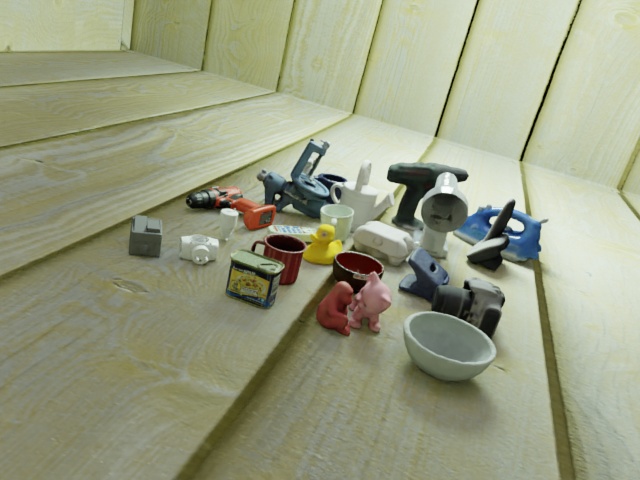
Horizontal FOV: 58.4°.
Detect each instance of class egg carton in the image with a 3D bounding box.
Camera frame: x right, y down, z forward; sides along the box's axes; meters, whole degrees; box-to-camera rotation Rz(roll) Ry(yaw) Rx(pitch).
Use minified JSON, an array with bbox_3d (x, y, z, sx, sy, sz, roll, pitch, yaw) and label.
[{"bbox_3d":[0.160,0.006,1.454,0.150,0.069,0.107,23,24,21],"label":"egg carton"}]

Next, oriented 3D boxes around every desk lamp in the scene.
[{"bbox_3d":[0.316,-0.064,1.524,0.118,0.213,0.203,15,22,3],"label":"desk lamp"}]

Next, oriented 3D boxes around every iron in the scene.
[{"bbox_3d":[0.532,-0.037,1.683,0.257,0.141,0.119,22,23,18],"label":"iron"}]

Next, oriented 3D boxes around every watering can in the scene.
[{"bbox_3d":[0.117,-0.124,1.573,0.173,0.194,0.101,11,22,-7],"label":"watering can"}]

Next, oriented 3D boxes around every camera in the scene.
[{"bbox_3d":[0.312,0.125,1.218,0.137,0.101,0.143,15,22,2],"label":"camera"}]

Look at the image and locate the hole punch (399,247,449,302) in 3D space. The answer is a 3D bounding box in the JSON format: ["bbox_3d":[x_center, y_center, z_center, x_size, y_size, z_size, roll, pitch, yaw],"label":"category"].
[{"bbox_3d":[0.245,0.077,1.307,0.101,0.091,0.109,21,23,16],"label":"hole punch"}]

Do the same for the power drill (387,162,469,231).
[{"bbox_3d":[0.299,-0.133,1.685,0.229,0.208,0.075,14,22,1],"label":"power drill"}]

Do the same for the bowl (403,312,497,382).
[{"bbox_3d":[0.221,0.201,1.019,0.167,0.075,0.167,12,22,-5],"label":"bowl"}]

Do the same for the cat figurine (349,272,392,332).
[{"bbox_3d":[0.100,0.110,1.105,0.067,0.118,0.127,12,22,-5],"label":"cat figurine"}]

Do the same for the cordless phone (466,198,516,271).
[{"bbox_3d":[0.475,-0.023,1.557,0.094,0.185,0.148,22,23,18],"label":"cordless phone"}]

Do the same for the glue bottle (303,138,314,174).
[{"bbox_3d":[-0.042,-0.226,1.750,0.037,0.173,0.078,10,22,-9],"label":"glue bottle"}]

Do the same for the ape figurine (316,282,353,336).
[{"bbox_3d":[0.036,0.122,1.074,0.076,0.092,0.078,21,23,16],"label":"ape figurine"}]

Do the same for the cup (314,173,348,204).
[{"bbox_3d":[0.018,-0.143,1.690,0.118,0.095,0.091,5,24,-20],"label":"cup"}]

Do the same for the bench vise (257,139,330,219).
[{"bbox_3d":[-0.058,-0.172,1.549,0.208,0.220,0.121,5,24,-20],"label":"bench vise"}]

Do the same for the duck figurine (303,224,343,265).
[{"bbox_3d":[0.012,0.005,1.347,0.105,0.086,0.077,-5,29,-39],"label":"duck figurine"}]
